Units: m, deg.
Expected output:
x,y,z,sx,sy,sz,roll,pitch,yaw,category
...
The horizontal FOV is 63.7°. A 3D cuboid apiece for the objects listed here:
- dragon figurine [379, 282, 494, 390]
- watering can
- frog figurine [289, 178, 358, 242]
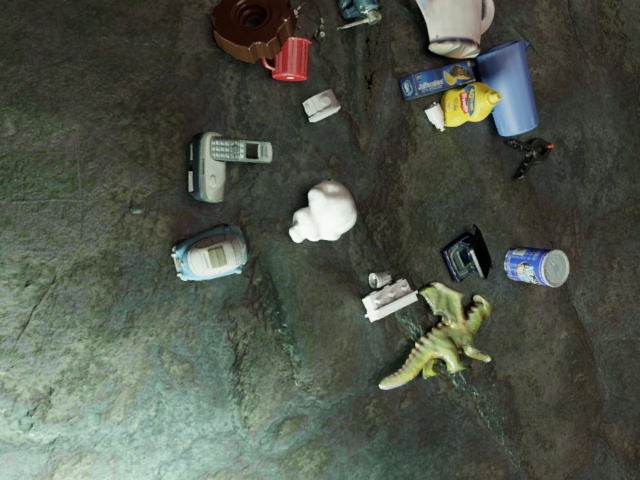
x,y,z,sx,sy,sz,roll,pitch,yaw,category
0.313,0.234,1.361,0.411,0.120,0.245,-5,77,-27,dragon figurine
0.315,-0.585,1.323,0.348,0.104,0.224,-1,92,-27,watering can
0.004,-0.059,1.179,0.161,0.123,0.135,-32,125,-33,frog figurine
